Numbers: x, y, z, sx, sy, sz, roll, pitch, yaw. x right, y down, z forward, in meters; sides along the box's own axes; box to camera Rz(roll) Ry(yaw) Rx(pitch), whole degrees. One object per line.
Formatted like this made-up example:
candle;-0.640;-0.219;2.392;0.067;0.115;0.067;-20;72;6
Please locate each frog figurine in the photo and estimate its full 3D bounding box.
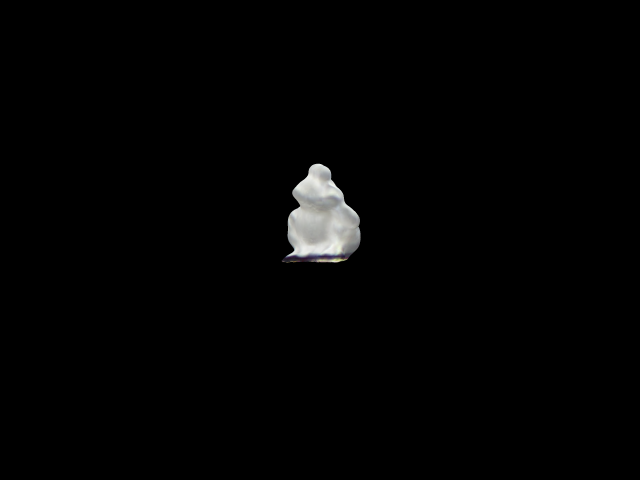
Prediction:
frog figurine;0.003;-0.043;0.850;0.123;0.160;0.137;2;-4;-37
